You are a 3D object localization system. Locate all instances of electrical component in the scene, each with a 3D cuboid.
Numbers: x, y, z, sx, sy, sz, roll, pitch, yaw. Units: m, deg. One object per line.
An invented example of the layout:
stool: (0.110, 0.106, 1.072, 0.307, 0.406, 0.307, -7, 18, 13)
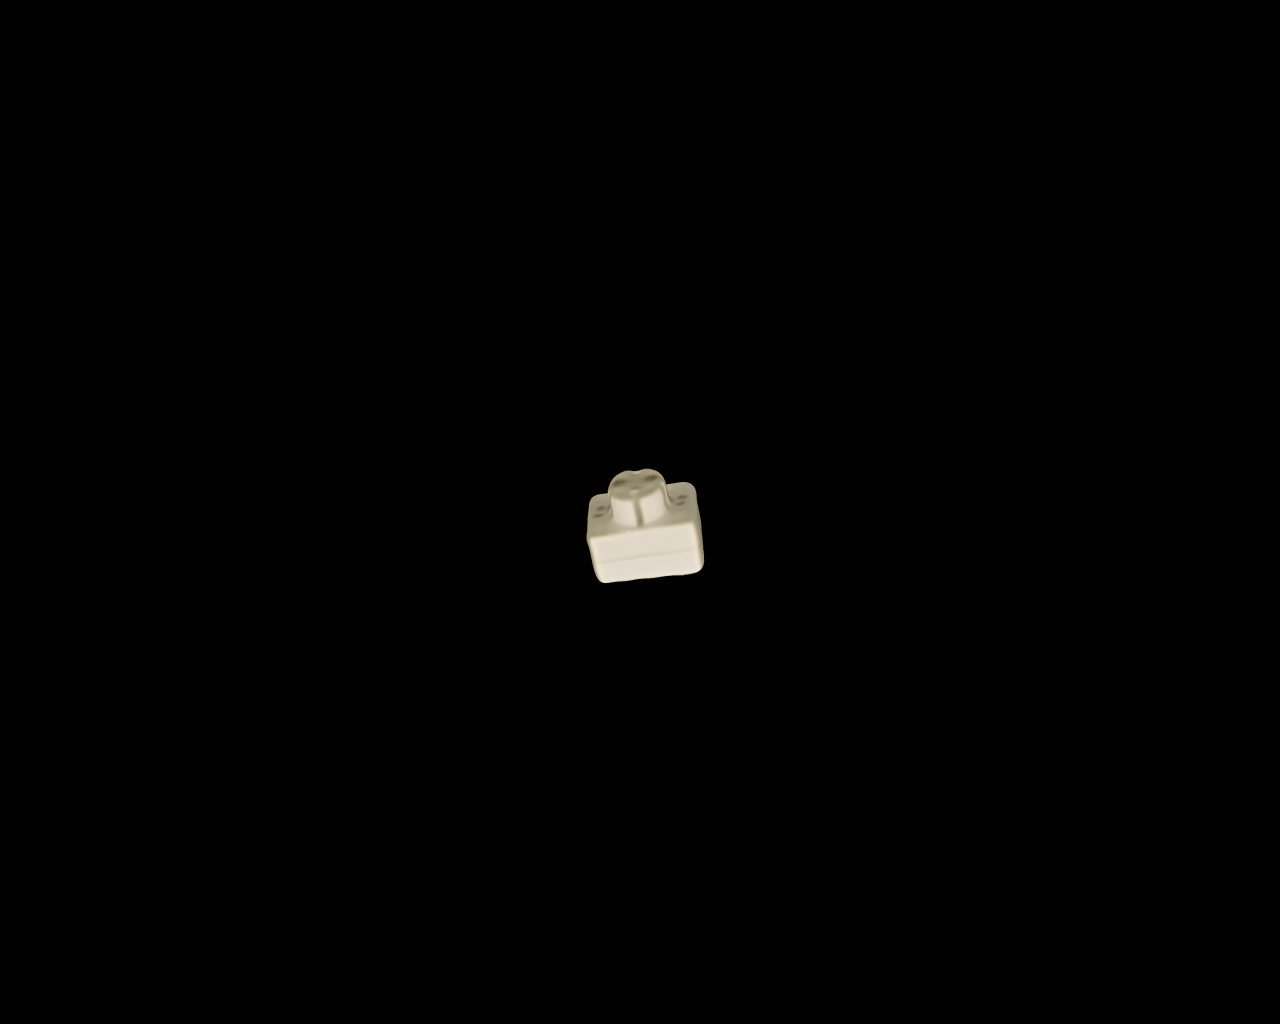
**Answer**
electrical component: (0.001, -0.003, 0.650, 0.066, 0.076, 0.047, -8, 34, 5)
